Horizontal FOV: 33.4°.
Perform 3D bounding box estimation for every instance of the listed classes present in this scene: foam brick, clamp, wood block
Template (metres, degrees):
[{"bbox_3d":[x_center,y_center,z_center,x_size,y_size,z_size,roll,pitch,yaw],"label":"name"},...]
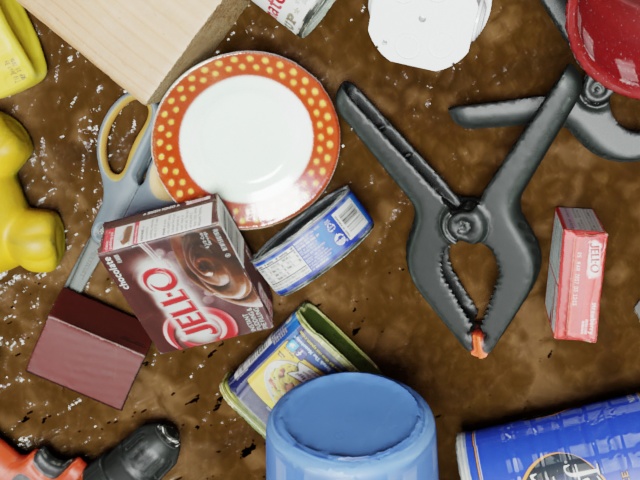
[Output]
[{"bbox_3d":[-0.168,0.080,0.786,0.078,0.053,0.051,25,109,-7],"label":"foam brick"},{"bbox_3d":[0.175,-0.096,0.717,0.171,0.039,0.120,35,111,7],"label":"clamp"},{"bbox_3d":[-0.160,-0.192,0.718,0.206,0.090,0.090,39,104,-1],"label":"wood block"},{"bbox_3d":[0.110,-0.020,0.726,0.165,0.036,0.210,-8,108,25],"label":"clamp"}]

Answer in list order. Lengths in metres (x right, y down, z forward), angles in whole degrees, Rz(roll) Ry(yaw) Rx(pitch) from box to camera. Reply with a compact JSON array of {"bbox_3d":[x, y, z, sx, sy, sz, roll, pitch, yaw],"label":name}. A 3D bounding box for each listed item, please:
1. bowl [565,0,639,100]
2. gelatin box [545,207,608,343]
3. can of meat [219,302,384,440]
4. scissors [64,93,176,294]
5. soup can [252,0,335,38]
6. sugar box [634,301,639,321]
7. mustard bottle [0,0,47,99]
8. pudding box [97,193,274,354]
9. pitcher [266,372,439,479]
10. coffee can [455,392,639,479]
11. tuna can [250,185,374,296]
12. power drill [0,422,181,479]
[{"bbox_3d":[0.221,-0.163,0.641,0.162,0.055,0.162,-4,135,-4],"label":"bowl"},{"bbox_3d":[0.171,0.021,0.714,0.030,0.089,0.073,4,102,7],"label":"gelatin box"},{"bbox_3d":[-0.007,0.108,0.775,0.102,0.057,0.084,44,102,-3],"label":"can of meat"},{"bbox_3d":[-0.139,-0.009,0.791,0.096,0.016,0.202,16,104,4],"label":"scissors"},{"bbox_3d":[-0.032,-0.192,0.711,0.102,0.068,0.068,38,104,-1],"label":"soup can"},{"bbox_3d":[0.302,0.007,0.715,0.093,0.048,0.176,32,103,0],"label":"sugar box"},{"bbox_3d":[-0.300,-0.122,0.768,0.192,0.058,0.096,-22,101,12],"label":"mustard bottle"},{"bbox_3d":[-0.092,0.026,0.755,0.090,0.039,0.113,-15,130,10],"label":"pudding box"},{"bbox_3d":[0.034,0.217,0.719,0.149,0.145,0.243,-11,119,-15],"label":"pitcher"},{"bbox_3d":[0.174,0.168,0.737,0.140,0.102,0.103,-15,99,11],"label":"coffee can"},{"bbox_3d":[-0.005,0.001,0.737,0.086,0.086,0.034,-36,97,13],"label":"tuna can"},{"bbox_3d":[-0.222,0.157,0.815,0.187,0.057,0.184,45,104,-2],"label":"power drill"}]
